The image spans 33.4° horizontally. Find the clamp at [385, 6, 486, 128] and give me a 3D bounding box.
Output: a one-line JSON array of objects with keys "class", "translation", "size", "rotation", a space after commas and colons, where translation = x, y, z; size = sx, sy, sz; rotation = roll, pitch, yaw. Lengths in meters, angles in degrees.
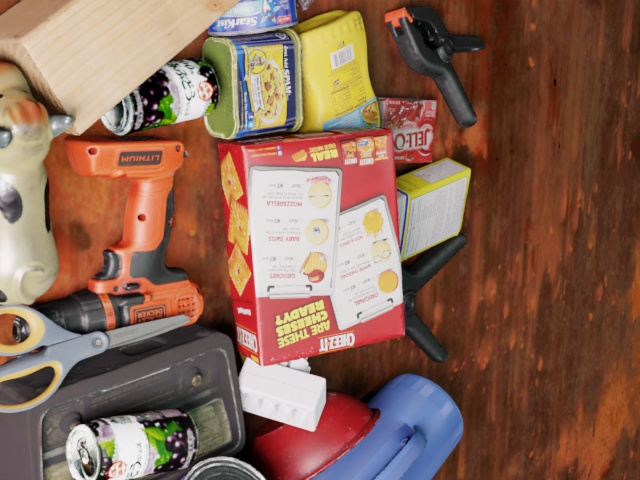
[{"class": "clamp", "translation": [0.135, -0.204, 1.219], "size": [0.171, 0.039, 0.120], "rotation": [19, 62, -42]}]

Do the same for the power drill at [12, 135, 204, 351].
[{"class": "power drill", "translation": [-0.187, 0.002, 0.951], "size": [0.184, 0.057, 0.188], "rotation": [-9, 108, -40]}]

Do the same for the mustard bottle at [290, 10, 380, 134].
[{"class": "mustard bottle", "translation": [0.018, -0.136, 1.117], "size": [0.096, 0.058, 0.191], "rotation": [-32, 120, -35]}]

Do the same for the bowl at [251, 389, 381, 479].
[{"class": "bowl", "translation": [-0.016, 0.205, 1.124], "size": [0.161, 0.162, 0.055], "rotation": [-35, 92, -34]}]

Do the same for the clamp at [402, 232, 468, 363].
[{"class": "clamp", "translation": [0.096, 0.080, 1.261], "size": [0.209, 0.036, 0.164], "rotation": [-9, 106, -42]}]

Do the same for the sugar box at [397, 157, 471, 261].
[{"class": "sugar box", "translation": [0.096, -0.026, 1.219], "size": [0.175, 0.048, 0.093], "rotation": [-20, 129, -38]}]

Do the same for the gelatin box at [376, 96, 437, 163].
[{"class": "gelatin box", "translation": [0.094, -0.125, 1.214], "size": [0.089, 0.030, 0.073], "rotation": [-5, 103, -44]}]

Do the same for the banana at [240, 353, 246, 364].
[{"class": "banana", "translation": [-0.060, 0.097, 1.116], "size": [0.069, 0.037, 0.198], "rotation": [-48, 132, -48]}]

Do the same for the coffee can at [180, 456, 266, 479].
[{"class": "coffee can", "translation": [-0.114, 0.274, 0.988], "size": [0.102, 0.141, 0.103], "rotation": [19, 49, -24]}]

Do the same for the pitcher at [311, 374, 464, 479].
[{"class": "pitcher", "translation": [0.061, 0.256, 1.193], "size": [0.242, 0.149, 0.145], "rotation": [-40, 131, -37]}]

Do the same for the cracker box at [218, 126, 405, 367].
[{"class": "cracker box", "translation": [-0.007, 0.001, 1.056], "size": [0.164, 0.072, 0.214], "rotation": [-9, 102, -25]}]

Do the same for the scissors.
[{"class": "scissors", "translation": [-0.205, 0.074, 0.907], "size": [0.201, 0.016, 0.096], "rotation": [-32, 100, -38]}]

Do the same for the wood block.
[{"class": "wood block", "translation": [-0.173, -0.188, 0.893], "size": [0.205, 0.091, 0.090], "rotation": [-46, 128, -27]}]

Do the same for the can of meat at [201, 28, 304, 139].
[{"class": "can of meat", "translation": [-0.066, -0.151, 1.032], "size": [0.083, 0.058, 0.102], "rotation": [-15, 110, -40]}]

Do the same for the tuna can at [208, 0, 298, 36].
[{"class": "tuna can", "translation": [-0.065, -0.214, 0.997], "size": [0.085, 0.086, 0.034], "rotation": [-22, 113, -40]}]

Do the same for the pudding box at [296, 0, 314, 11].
[{"class": "pudding box", "translation": [-0.016, -0.298, 1.057], "size": [0.113, 0.039, 0.090], "rotation": [-55, 130, -21]}]
